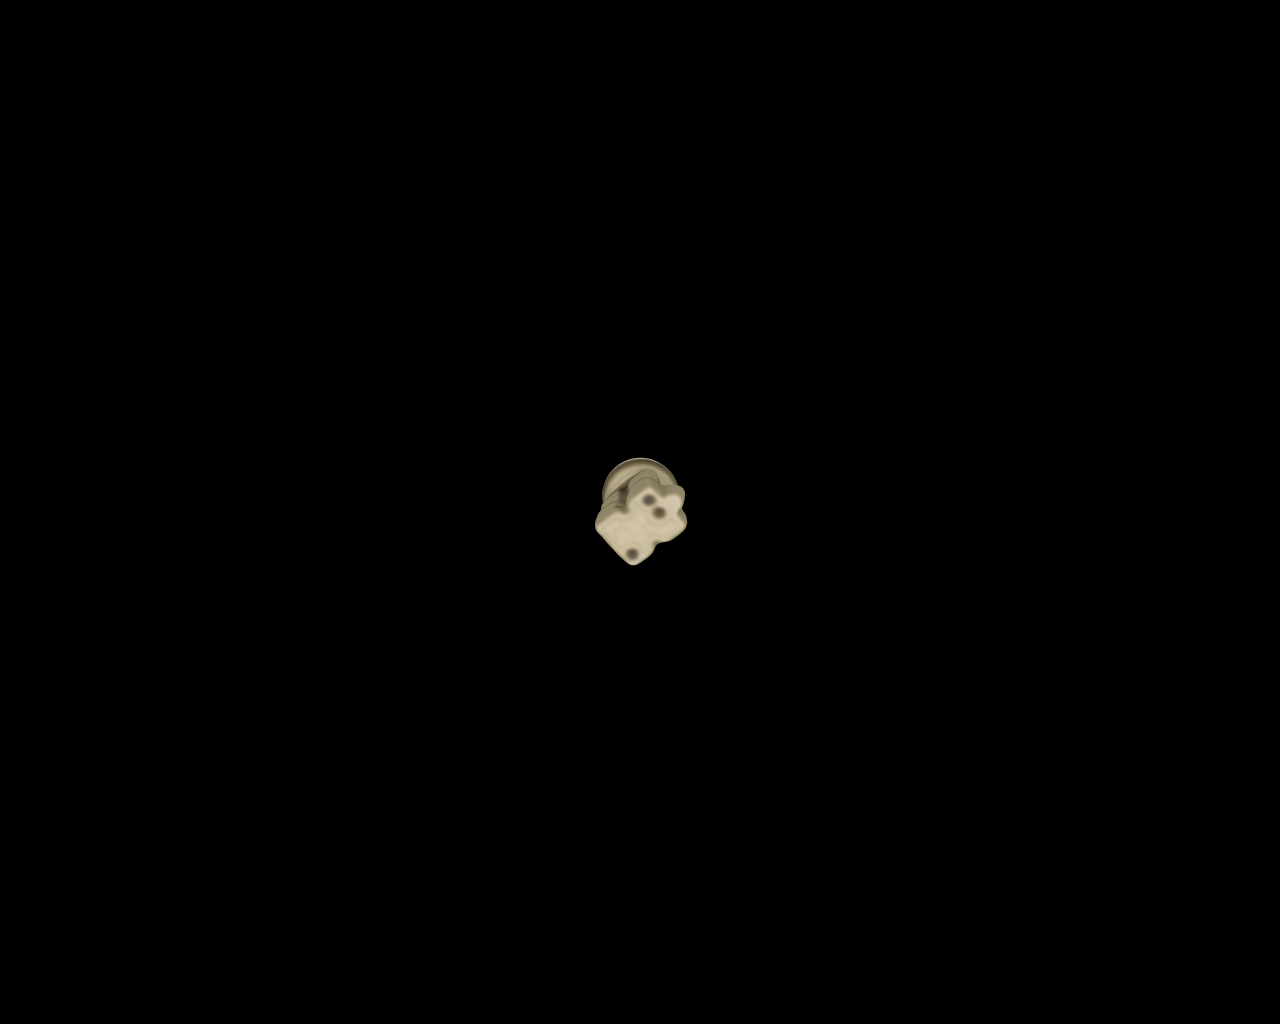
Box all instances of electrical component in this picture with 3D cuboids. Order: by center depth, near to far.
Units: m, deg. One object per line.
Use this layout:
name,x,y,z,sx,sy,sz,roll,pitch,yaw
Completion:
electrical component,0.001,-0.003,0.650,0.066,0.048,0.055,-36,19,15
